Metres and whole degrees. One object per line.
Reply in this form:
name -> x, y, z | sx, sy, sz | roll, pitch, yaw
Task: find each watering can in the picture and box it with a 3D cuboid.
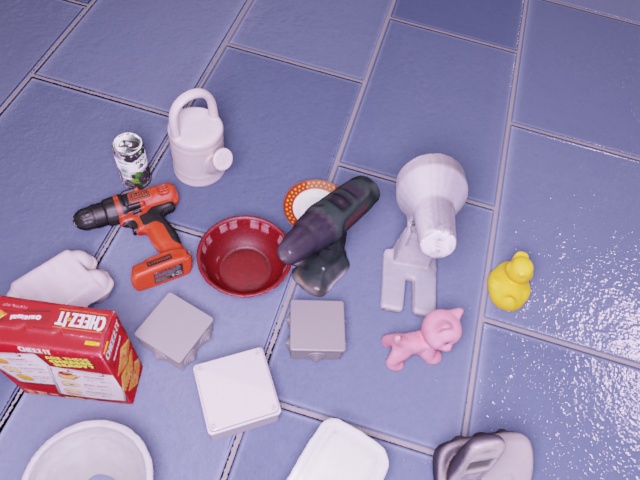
watering can -> -0.218, -0.189, 1.035 | 0.172, 0.194, 0.101 | 28, 59, 11

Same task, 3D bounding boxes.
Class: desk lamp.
desk lamp -> 0.176, -0.008, 0.959 | 0.118, 0.213, 0.203 | 8, 57, -2

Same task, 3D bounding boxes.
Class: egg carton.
egg carton -> -0.414, 0.084, 0.913 | 0.107, 0.069, 0.150 | 42, 63, 18

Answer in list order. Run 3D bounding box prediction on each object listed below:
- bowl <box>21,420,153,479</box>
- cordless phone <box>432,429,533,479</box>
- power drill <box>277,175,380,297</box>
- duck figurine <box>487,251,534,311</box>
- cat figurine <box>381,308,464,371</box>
bowl -> -0.303, 0.334, 0.768 | 0.167, 0.075, 0.167 | 3, 58, -5
cordless phone -> 0.239, 0.304, 0.789 | 0.148, 0.185, 0.094 | -8, 59, -12
power drill -> 0.009, 0.003, 0.934 | 0.075, 0.208, 0.230 | 35, 61, 15
duck figurine -> 0.344, 0.068, 1.009 | 0.077, 0.086, 0.105 | 20, 58, 6
cat figurine -> 0.170, 0.152, 0.915 | 0.128, 0.118, 0.067 | -9, 60, -12
